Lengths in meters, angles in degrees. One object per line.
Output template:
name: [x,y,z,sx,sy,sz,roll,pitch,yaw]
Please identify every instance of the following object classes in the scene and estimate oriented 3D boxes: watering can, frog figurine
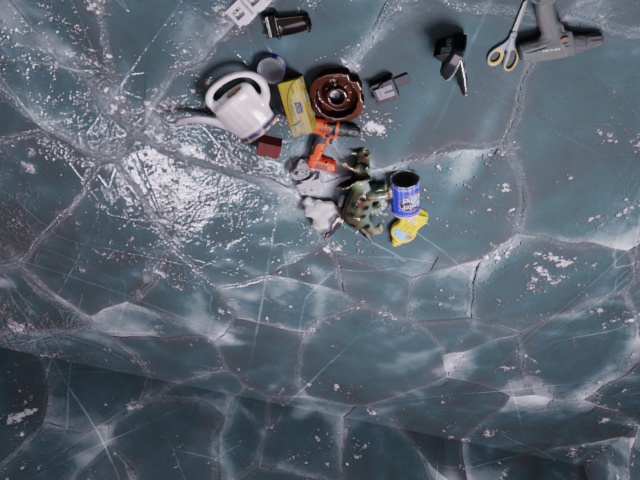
watering can: [-0.286,-0.401,1.656,0.344,0.106,0.221,-27,123,27]
frog figurine: [0.006,-0.096,1.917,0.161,0.124,0.134,43,142,16]
